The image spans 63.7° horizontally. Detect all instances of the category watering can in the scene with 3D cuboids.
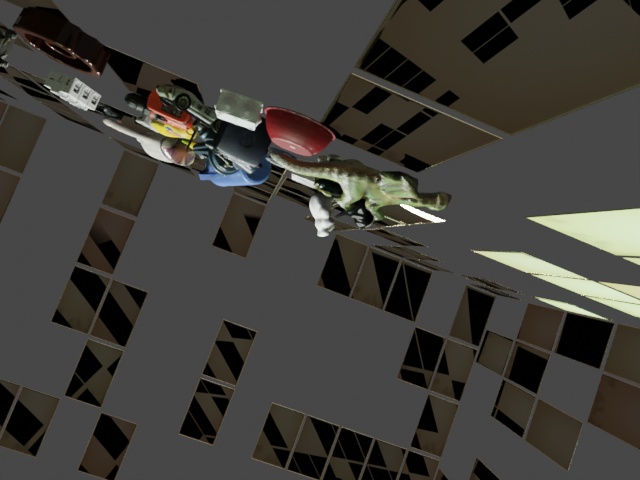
[{"bbox_3d":[-0.607,-0.360,1.904,0.225,0.344,0.104,17,86,37],"label":"watering can"}]

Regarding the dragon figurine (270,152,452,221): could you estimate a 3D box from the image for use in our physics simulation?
[{"bbox_3d":[0.113,-0.132,1.123,0.408,0.242,0.123,15,80,-27],"label":"dragon figurine"}]

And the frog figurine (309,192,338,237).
[{"bbox_3d":[0.006,-0.096,1.908,0.122,0.137,0.160,23,85,-19],"label":"frog figurine"}]
